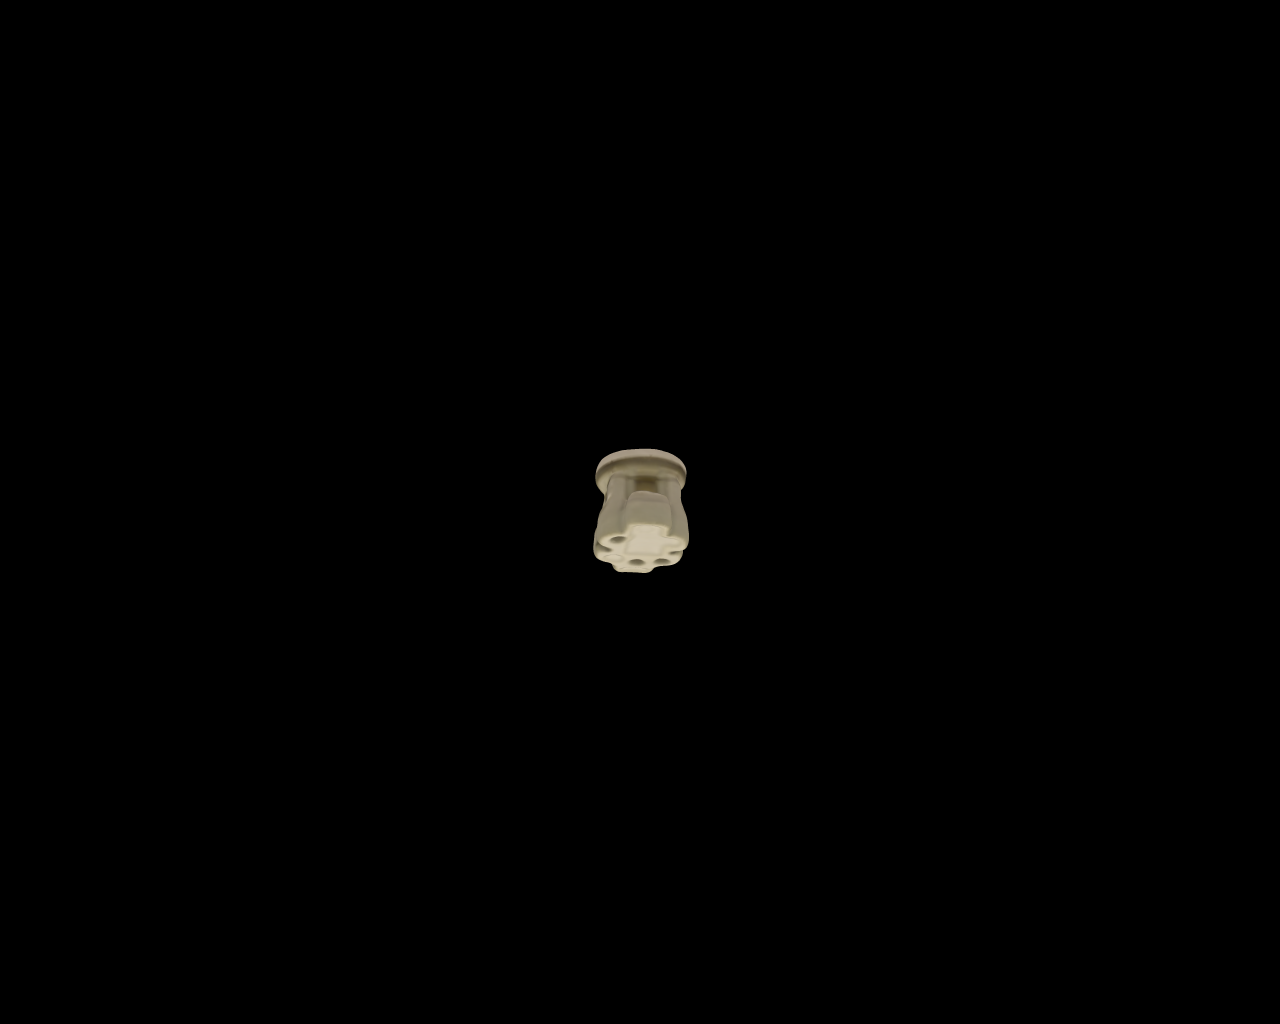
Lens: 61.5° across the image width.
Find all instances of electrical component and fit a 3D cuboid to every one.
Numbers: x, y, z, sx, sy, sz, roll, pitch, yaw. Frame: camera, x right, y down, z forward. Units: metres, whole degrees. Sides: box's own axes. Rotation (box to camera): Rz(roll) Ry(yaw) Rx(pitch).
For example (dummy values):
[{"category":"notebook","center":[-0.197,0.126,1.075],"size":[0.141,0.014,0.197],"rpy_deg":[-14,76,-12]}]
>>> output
[{"category":"electrical component","center":[0.001,-0.003,0.650],"size":[0.058,0.057,0.078],"rpy_deg":[3,-26,-7]}]
